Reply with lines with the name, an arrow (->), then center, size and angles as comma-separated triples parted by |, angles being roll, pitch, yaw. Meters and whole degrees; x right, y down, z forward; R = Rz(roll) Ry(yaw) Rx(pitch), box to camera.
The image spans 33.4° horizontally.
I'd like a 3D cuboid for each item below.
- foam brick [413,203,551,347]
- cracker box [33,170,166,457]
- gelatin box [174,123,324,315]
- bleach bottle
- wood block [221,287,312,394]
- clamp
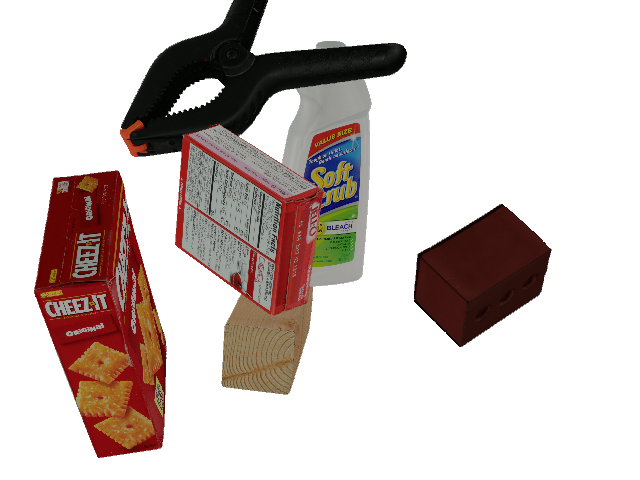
foam brick -> 0.109, 0.023, 0.723 | 0.078, 0.053, 0.051 | -30, 55, -22
cracker box -> -0.196, 0.068, 0.989 | 0.072, 0.214, 0.164 | -8, 39, -1
gelatin box -> -0.040, -0.012, 0.584 | 0.030, 0.073, 0.089 | -23, 43, -40
bleach bottle -> 0.000, -0.077, 1.091 | 0.102, 0.251, 0.068 | -4, 27, -11
wood block -> -0.067, 0.118, 1.434 | 0.091, 0.090, 0.206 | 6, 19, 4
clamp -> -0.052, -0.126, 0.791 | 0.165, 0.210, 0.036 | 40, -15, 25
